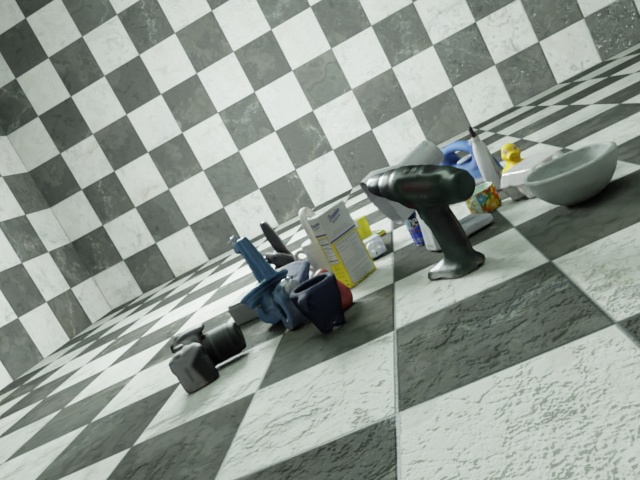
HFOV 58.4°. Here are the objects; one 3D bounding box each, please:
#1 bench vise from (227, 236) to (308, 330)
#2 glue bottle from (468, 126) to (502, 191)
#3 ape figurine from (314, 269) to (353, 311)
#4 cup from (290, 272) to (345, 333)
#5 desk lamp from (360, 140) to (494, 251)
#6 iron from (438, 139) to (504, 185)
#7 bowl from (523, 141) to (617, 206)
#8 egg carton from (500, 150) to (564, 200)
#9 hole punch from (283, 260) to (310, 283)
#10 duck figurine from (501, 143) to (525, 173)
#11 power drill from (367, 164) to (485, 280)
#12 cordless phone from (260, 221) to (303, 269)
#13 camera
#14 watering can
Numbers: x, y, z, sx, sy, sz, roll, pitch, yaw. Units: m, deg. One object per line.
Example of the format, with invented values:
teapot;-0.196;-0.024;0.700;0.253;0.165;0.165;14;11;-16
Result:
bench vise;-0.102;0.076;1.208;0.206;0.220;0.122;-20;12;43
glue bottle;0.411;-0.206;1.435;0.037;0.173;0.078;-24;10;26
ape figurine;0.017;0.099;1.124;0.076;0.092;0.078;-27;8;7
cup;0.001;0.122;1.028;0.091;0.095;0.118;-25;9;21
desk lamp;0.213;-0.084;1.185;0.203;0.213;0.118;-29;9;-8
iron;0.422;-0.228;1.641;0.119;0.141;0.257;-31;9;-22
bowl;0.458;-0.109;1.029;0.167;0.075;0.167;-27;8;5
egg carton;0.458;-0.135;1.209;0.107;0.069;0.150;-31;9;-20
hole punch;-0.063;0.108;1.332;0.108;0.091;0.101;-20;11;41
duck figurine;0.498;-0.210;1.479;0.077;0.086;0.104;-26;9;12
power drill;0.191;-0.038;0.997;0.076;0.208;0.229;-33;10;-30
cordless phone;-0.137;0.019;1.791;0.094;0.185;0.147;-31;9;-19
camera;-0.227;0.218;1.157;0.137;0.101;0.143;-28;8;0
watering can;0.013;0.004;1.364;0.173;0.194;0.101;-28;9;-2
